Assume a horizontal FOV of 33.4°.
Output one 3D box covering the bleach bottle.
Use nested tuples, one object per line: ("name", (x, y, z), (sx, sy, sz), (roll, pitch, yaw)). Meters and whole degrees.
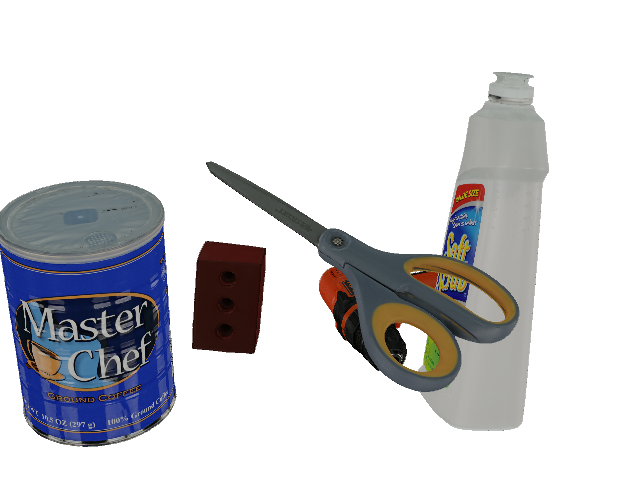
("bleach bottle", (0.122, 0.004, 0.774), (0.068, 0.251, 0.102), (2, 14, -12))

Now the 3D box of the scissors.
("scissors", (0.008, 0.020, 0.588), (0.202, 0.096, 0.016), (21, -40, 10))

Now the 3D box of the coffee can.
("coffee can", (-0.148, 0.045, 0.688), (0.103, 0.140, 0.103), (0, 28, 0))

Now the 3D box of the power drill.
("power drill", (0.107, 0.070, 1.118), (0.187, 0.057, 0.184), (-7, 27, -16))

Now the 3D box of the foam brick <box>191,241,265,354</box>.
("foam brick", (-0.074, 0.046, 0.870), (0.053, 0.078, 0.051), (5, 14, 1))
